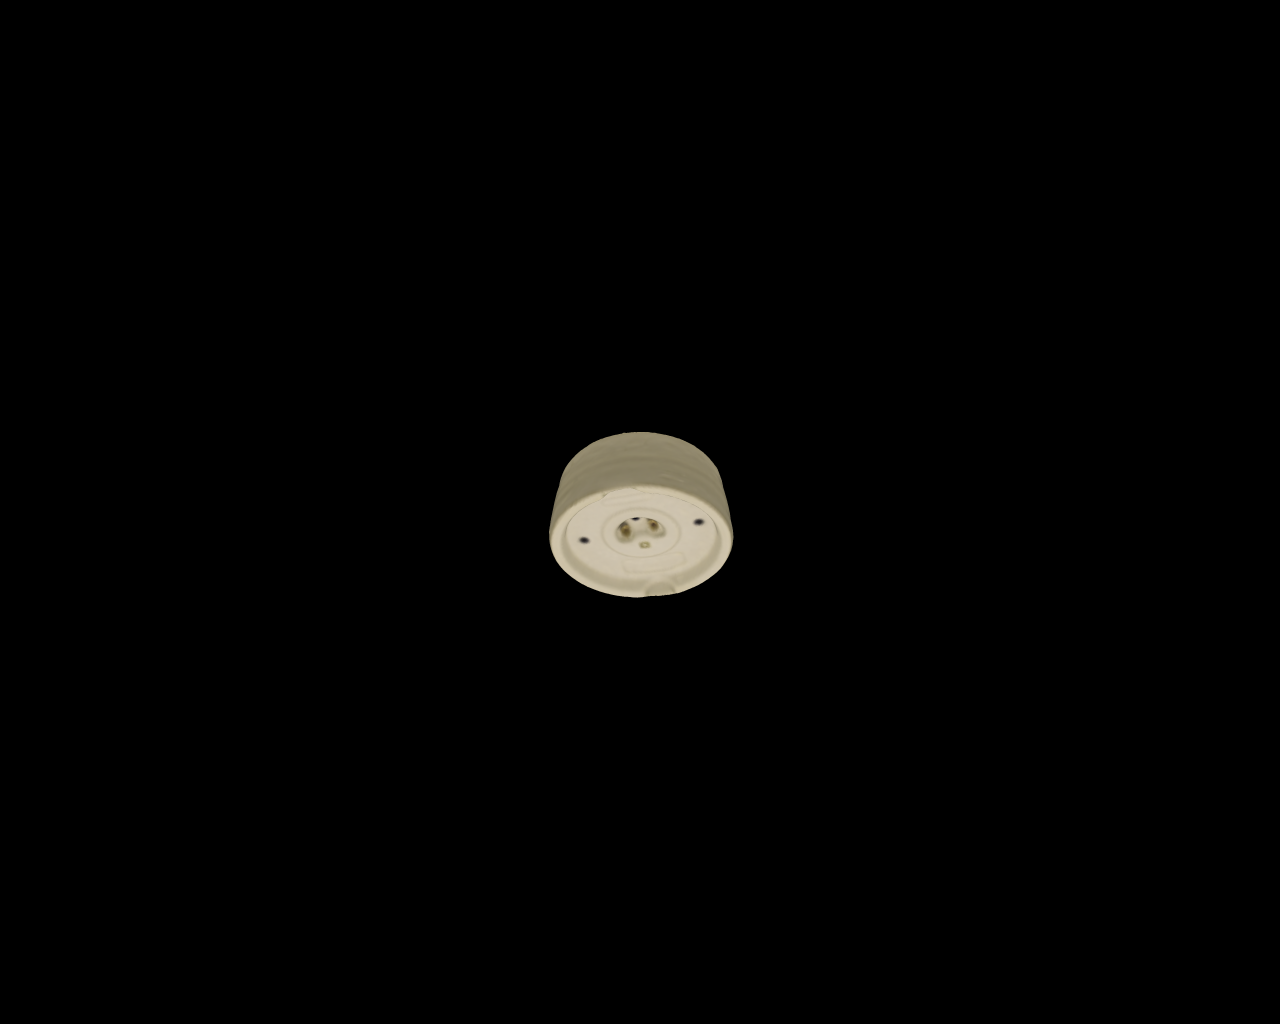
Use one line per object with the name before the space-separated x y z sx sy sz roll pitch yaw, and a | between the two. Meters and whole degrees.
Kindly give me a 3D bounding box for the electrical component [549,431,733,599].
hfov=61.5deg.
electrical component | 0.001 -0.003 0.650 0.108 0.060 0.108 0 -40 0
